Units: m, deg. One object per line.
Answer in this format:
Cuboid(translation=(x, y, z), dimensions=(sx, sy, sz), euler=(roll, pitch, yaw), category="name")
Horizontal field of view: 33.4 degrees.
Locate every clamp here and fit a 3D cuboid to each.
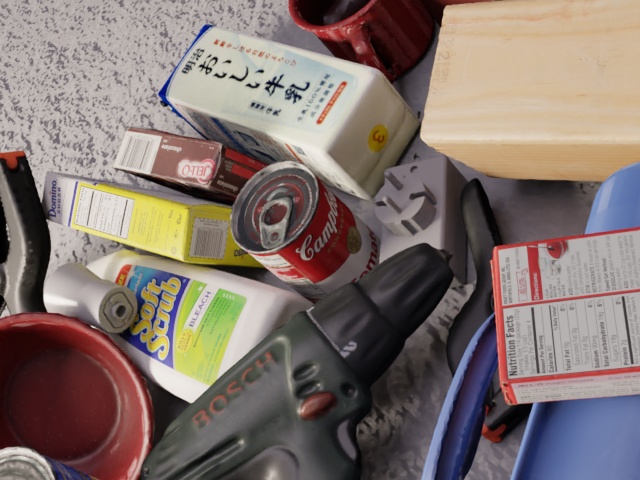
Cuboid(translation=(0.116, 0.036, 0.660), dimensions=(0.120, 0.039, 0.171), euler=(16, 73, 43), category="clamp")
Cuboid(translation=(-0.243, 0.036, 0.855), dimensions=(0.165, 0.036, 0.210), euler=(24, 114, 37), category="clamp")

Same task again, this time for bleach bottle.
Cuboid(translation=(-0.114, 0.065, 0.790), dimensions=(0.251, 0.068, 0.102), euler=(11, 73, 42), category="bleach bottle")

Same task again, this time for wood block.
Cuboid(translation=(0.173, -0.085, 0.611), dimensions=(0.207, 0.090, 0.090), euler=(5, 81, 40), category="wood block")

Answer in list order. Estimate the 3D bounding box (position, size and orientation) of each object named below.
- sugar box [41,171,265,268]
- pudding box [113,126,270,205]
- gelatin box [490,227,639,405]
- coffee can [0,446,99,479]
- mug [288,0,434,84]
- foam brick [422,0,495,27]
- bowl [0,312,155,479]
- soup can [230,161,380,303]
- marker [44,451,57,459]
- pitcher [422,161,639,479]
Cuboid(translation=(-0.127, -0.016, 0.825), dimensions=(0.177, 0.093, 0.048), euler=(11, 92, 41), category="sugar box")
Cuboid(translation=(-0.088, -0.052, 0.821), dimensions=(0.114, 0.089, 0.039), euler=(16, 86, 40), category="pudding box")
Cuboid(translation=(0.125, 0.035, 0.490), dimensions=(0.089, 0.030, 0.073), euler=(-9, 56, 16), category="gelatin box")
Cuboid(translation=(-0.157, 0.202, 0.681), dimensions=(0.103, 0.140, 0.103), euler=(-18, 54, 26), category="coffee can")
Cuboid(translation=(0.037, -0.165, 0.810), dimensions=(0.093, 0.081, 0.117), euler=(-26, 51, 20), category="mug")
Cuboid(translation=(0.120, -0.186, 0.785), dimensions=(0.078, 0.051, 0.053), euler=(20, 75, 42), category="foam brick")
Cuboid(translation=(-0.196, 0.128, 0.778), dimensions=(0.162, 0.055, 0.162), euler=(0, 96, 3), category="bowl")
Cuboid(translation=(-0.005, 0.001, 0.723), dimensions=(0.069, 0.102, 0.068), euler=(-18, 54, 26), category="soup can")
Cuboid(translation=(-0.208, 0.167, 0.821), dimensions=(0.121, 0.020, 0.020), euler=(-50, 47, -1), category="marker")
Cuboid(translation=(0.160, 0.080, 0.535), dimensions=(0.145, 0.149, 0.242), euler=(-2, 59, 39), category="pitcher")
